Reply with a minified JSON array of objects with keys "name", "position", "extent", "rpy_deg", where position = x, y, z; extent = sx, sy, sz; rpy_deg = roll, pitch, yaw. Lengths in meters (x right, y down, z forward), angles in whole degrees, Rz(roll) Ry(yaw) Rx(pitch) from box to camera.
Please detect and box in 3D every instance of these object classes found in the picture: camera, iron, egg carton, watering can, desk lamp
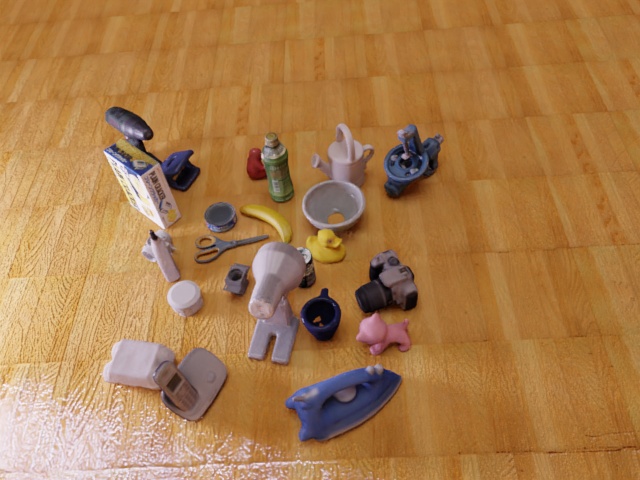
[{"name":"camera","position":[0.147,0.104,1.361],"extent":[0.137,0.101,0.143],"rpy_deg":[-22,54,-12]},{"name":"iron","position":[0.057,0.310,1.186],"extent":[0.258,0.142,0.118],"rpy_deg":[-22,54,-11]},{"name":"egg carton","position":[-0.407,0.282,1.294],"extent":[0.150,0.069,0.107],"rpy_deg":[5,53,9]},{"name":"watering can","position":[0.064,-0.228,1.564],"extent":[0.173,0.194,0.100],"rpy_deg":[-38,58,-21]},{"name":"desk lamp","position":[-0.101,0.140,1.285],"extent":[0.117,0.214,0.203],"rpy_deg":[6,53,10]}]

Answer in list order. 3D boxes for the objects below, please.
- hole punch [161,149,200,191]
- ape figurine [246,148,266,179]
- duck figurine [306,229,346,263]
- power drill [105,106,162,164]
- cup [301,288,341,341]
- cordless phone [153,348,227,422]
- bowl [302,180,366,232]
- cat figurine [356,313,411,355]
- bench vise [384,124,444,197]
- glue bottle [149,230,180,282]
[{"name":"hole punch","position":[-0.418,-0.210,1.659],"extent":[0.101,0.091,0.109],"rpy_deg":[16,56,17]},{"name":"ape figurine","position":[-0.180,-0.227,1.650],"extent":[0.076,0.092,0.077],"rpy_deg":[-27,55,-15]},{"name":"duck figurine","position":[0.013,0.005,1.458],"extent":[0.104,0.086,0.077],"rpy_deg":[16,56,17]},{"name":"power drill","position":[-0.525,-0.285,1.652],"extent":[0.229,0.209,0.076],"rpy_deg":[36,63,28]},{"name":"cup","position":[0.007,0.179,1.320],"extent":[0.091,0.095,0.118],"rpy_deg":[3,53,8]},{"name":"cordless phone","position":[-0.278,0.284,1.208],"extent":[0.094,0.185,0.148],"rpy_deg":[18,56,18]},{"name":"bowl","position":[0.039,-0.078,1.527],"extent":[0.167,0.075,0.167],"rpy_deg":[-2,52,3]},{"name":"cat figurine","position":[0.140,0.202,1.276],"extent":[0.128,0.118,0.067],"rpy_deg":[-11,52,-3]},{"name":"bench vise","position":[0.248,-0.246,1.546],"extent":[0.121,0.220,0.208],"rpy_deg":[22,58,21]},{"name":"glue bottle","position":[-0.393,0.029,1.421],"extent":[0.037,0.173,0.078],"rpy_deg":[-23,54,-12]}]
